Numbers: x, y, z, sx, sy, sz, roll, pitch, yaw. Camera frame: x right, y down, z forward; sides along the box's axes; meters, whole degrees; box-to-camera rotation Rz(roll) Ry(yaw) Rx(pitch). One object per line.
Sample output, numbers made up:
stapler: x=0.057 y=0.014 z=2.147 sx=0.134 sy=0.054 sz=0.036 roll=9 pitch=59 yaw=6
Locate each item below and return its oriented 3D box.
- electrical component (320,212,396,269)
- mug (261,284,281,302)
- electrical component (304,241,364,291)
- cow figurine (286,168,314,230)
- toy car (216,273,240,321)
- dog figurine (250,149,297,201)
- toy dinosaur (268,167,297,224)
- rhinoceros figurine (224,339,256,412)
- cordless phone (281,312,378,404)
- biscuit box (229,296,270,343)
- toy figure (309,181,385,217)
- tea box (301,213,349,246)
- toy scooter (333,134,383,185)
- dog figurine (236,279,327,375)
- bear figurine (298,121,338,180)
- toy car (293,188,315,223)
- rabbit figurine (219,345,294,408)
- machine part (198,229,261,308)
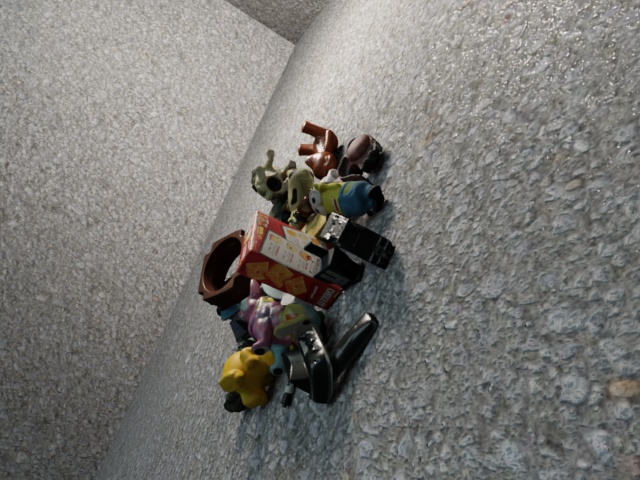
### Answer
electrical component: x=0.067 y=-0.001 z=1.031 sx=0.058 sy=0.115 sz=0.134 roll=-61 pitch=20 yaw=0
mug: x=-0.126 y=0.135 z=1.421 sx=0.109 sy=0.081 sz=0.107 roll=-70 pitch=12 yaw=-14
electrical component: x=0.021 y=0.049 z=1.078 sx=0.075 sy=0.119 sz=0.048 roll=-36 pitch=31 yaw=49
cow figurine: x=-0.052 y=-0.104 z=1.500 sx=0.127 sy=0.085 sz=0.194 roll=-166 pitch=78 yaw=-77
toy car: x=-0.245 y=0.178 z=1.634 sx=0.109 sy=0.102 sz=0.162 roll=-33 pitch=42 yaw=26
dog figurine: x=-0.170 y=-0.168 z=1.675 sx=0.190 sy=0.121 sz=0.172 roll=-37 pitch=22 yaw=56
toy dinosaur: x=-0.132 y=-0.038 z=1.647 sx=0.198 sy=0.105 sz=0.471 roll=-22 pitch=48 yaw=58
rhinoceros figurine: x=-0.184 y=0.331 z=1.328 sx=0.112 sy=0.073 sz=0.190 roll=121 pitch=163 yaw=-48
cordless phone: x=0.023 y=0.188 z=0.976 sx=0.184 sy=0.088 sz=0.147 roll=-49 pitch=19 yaw=4
biscuit box: x=-0.171 y=0.203 z=1.357 sx=0.063 sy=0.059 sz=0.202 roll=67 pitch=151 yaw=13
toy figure: x=0.058 y=-0.090 z=1.178 sx=0.180 sy=0.089 sz=0.082 roll=0 pitch=98 yaw=37
tea box: x=-0.003 y=-0.004 z=1.296 sx=0.169 sy=0.068 sz=0.098 roll=-48 pitch=24 yaw=36
toy scooter: x=0.093 y=-0.165 z=1.252 sx=0.184 sy=0.075 sz=0.135 roll=-61 pitch=27 yaw=-5
dog figurine: x=-0.090 y=0.159 z=1.141 sx=0.191 sy=0.108 sz=0.219 roll=-35 pitch=35 yaw=9
bear figurine: x=-0.009 y=-0.246 z=1.572 sx=0.196 sy=0.132 sz=0.120 roll=-76 pitch=-1 yaw=-47
toy car: x=-0.002 y=-0.093 z=1.369 sx=0.089 sy=0.053 sz=0.202 roll=-56 pitch=-12 yaw=18
rabbit figurine: x=-0.122 y=0.273 z=1.213 sx=0.173 sy=0.121 sz=0.162 roll=-38 pitch=18 yaw=24
machine part: x=-0.253 y=0.085 z=1.557 sx=0.201 sy=0.087 sz=0.201 roll=-23 pitch=49 yaw=34
